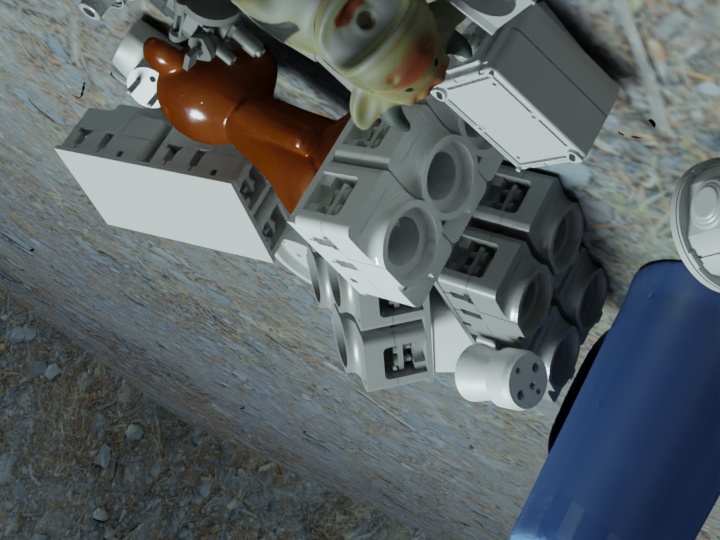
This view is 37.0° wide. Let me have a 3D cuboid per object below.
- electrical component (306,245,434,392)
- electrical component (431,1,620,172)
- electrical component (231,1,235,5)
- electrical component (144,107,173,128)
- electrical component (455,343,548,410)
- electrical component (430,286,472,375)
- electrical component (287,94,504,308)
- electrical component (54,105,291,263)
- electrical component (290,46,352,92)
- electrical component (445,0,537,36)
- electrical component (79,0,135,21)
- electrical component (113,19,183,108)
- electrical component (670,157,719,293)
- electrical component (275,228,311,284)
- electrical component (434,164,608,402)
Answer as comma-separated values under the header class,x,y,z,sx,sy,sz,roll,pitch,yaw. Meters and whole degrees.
class,x,y,z,sx,sy,sz,roll,pitch,yaw
electrical component,0.000,0.000,0.853,0.186,0.060,0.105,-117,18,-58
electrical component,0.092,-0.110,0.618,0.096,0.061,0.062,38,161,-24
electrical component,-0.068,-0.186,0.700,0.078,0.040,0.040,18,159,35
electrical component,-0.175,-0.114,1.034,0.108,0.060,0.108,22,154,11
electrical component,0.104,0.079,0.794,0.045,0.045,0.055,41,159,-32
electrical component,0.074,0.028,0.908,0.057,0.113,0.078,0,121,6
electrical component,0.035,-0.063,0.692,0.062,0.150,0.089,14,158,43
electrical component,-0.156,-0.079,0.938,0.186,0.060,0.105,13,149,26
electrical component,-0.018,-0.152,0.717,0.065,0.044,0.044,33,163,8
electrical component,0.039,-0.178,0.511,0.121,0.063,0.079,34,162,-13
electrical component,-0.179,-0.209,0.778,0.048,0.062,0.048,27,163,9
electrical component,-0.166,-0.158,0.882,0.077,0.079,0.044,33,130,-8
electrical component,0.221,-0.029,0.610,0.080,0.080,0.051,35,157,-16
electrical component,-0.028,-0.024,1.056,0.108,0.060,0.108,27,163,9
electrical component,0.132,0.016,0.831,0.060,0.105,0.186,18,159,32
